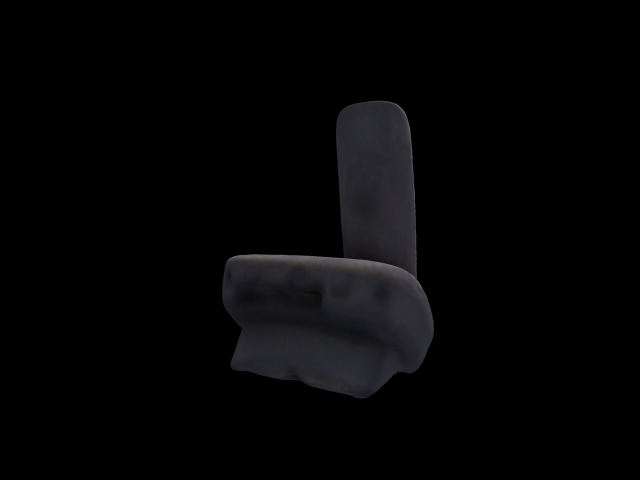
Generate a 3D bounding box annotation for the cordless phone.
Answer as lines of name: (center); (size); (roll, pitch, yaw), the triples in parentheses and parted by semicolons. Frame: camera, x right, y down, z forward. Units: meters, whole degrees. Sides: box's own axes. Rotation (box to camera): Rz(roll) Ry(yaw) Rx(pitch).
cordless phone: (0.004, 0.001, 0.400); (0.147, 0.185, 0.094); (2, 5, 24)
